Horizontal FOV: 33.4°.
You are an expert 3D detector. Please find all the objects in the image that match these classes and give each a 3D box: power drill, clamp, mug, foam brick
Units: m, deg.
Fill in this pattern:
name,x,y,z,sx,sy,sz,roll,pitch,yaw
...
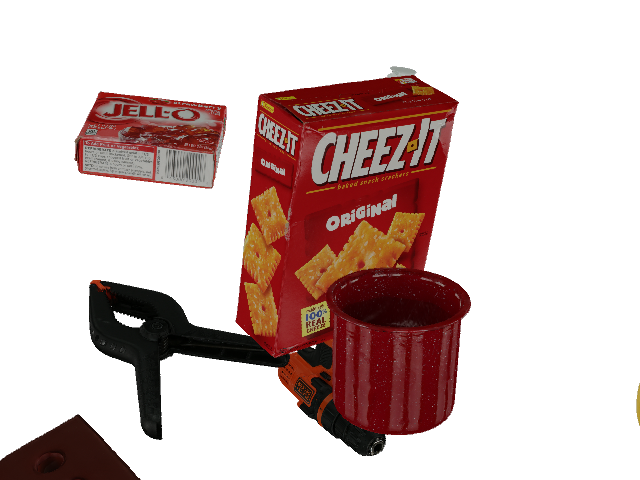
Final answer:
name,x,y,z,sx,sy,sz,roll,pitch,yaw
power drill,0.037,0.125,1.196,0.057,0.188,0.185,13,16,-42
clamp,-0.143,0.093,1.011,0.164,0.036,0.210,-20,41,-34
mug,0.052,0.068,0.708,0.093,0.081,0.117,8,24,16
foam brick,-0.110,0.131,0.494,0.052,0.051,0.078,-29,43,-29

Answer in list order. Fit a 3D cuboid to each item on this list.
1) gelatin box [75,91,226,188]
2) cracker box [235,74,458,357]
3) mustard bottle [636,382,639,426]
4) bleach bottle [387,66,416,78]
name,x,y,z,sx,sy,sz,roll,pitch,yaw
gelatin box,-0.109,-0.068,0.700,0.089,0.030,0.073,7,30,-2
cracker box,0.021,-0.022,0.902,0.163,0.214,0.072,-13,35,-35
mustard bottle,0.224,0.101,0.571,0.096,0.058,0.191,-5,36,-1
bleach bottle,0.071,-0.058,1.143,0.068,0.251,0.103,-1,22,-25
